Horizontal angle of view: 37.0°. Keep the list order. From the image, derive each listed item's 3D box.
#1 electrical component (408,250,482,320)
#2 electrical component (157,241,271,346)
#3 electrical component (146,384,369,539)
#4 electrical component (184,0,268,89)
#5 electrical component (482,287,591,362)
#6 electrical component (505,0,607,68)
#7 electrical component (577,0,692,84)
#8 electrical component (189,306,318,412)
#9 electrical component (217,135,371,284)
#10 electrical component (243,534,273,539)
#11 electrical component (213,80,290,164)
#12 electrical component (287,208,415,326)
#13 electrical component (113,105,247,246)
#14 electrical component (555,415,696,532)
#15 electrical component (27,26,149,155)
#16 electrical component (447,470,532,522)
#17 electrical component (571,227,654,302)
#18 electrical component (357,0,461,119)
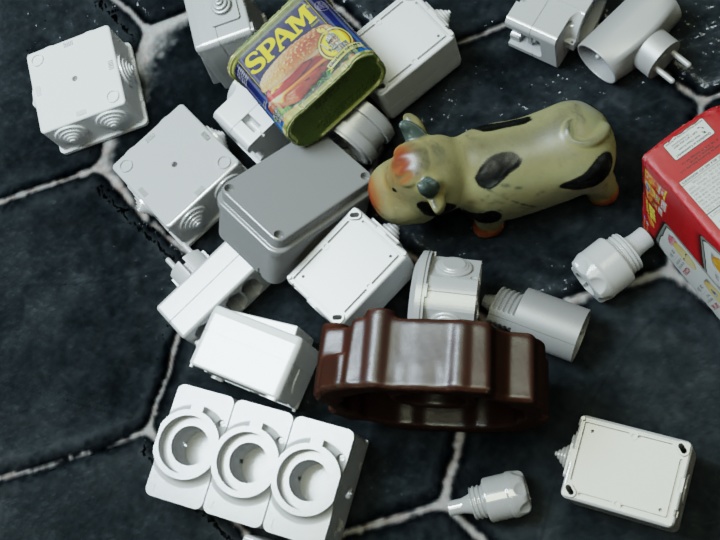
[{"bbox_3d":[0.066,0.027,0.838,0.051,0.080,0.080,6,75,9],"label":"electrical component"},{"bbox_3d":[-0.133,0.008,0.905,0.083,0.047,0.076,-44,69,-3],"label":"electrical component"},{"bbox_3d":[-0.081,0.153,0.843,0.150,0.061,0.089,13,77,16],"label":"electrical component"},{"bbox_3d":[-0.117,-0.209,0.938,0.061,0.096,0.061,-18,71,8],"label":"electrical component"},{"bbox_3d":[0.134,0.037,0.838,0.081,0.043,0.043,21,80,18],"label":"electrical component"},{"bbox_3d":[0.170,-0.223,0.902,0.056,0.050,0.089,30,82,19],"label":"electrical component"},{"bbox_3d":[0.234,-0.184,0.880,0.077,0.043,0.079,-44,70,-2],"label":"electrical component"},{"bbox_3d":[-0.088,0.066,0.870,0.096,0.061,0.061,20,79,17],"label":"electrical component"},{"bbox_3d":[-0.053,-0.054,0.876,0.113,0.057,0.078,-36,67,-28],"label":"electrical component"},{"bbox_3d":[-0.097,0.244,0.828,0.076,0.047,0.083,17,78,17],"label":"electrical component"},{"bbox_3d":[-0.077,-0.144,0.935,0.089,0.050,0.056,-44,70,-3],"label":"electrical component"},{"bbox_3d":[0.000,0.000,0.869,0.062,0.061,0.096,43,87,20],"label":"electrical component"},{"bbox_3d":[-0.153,-0.083,0.936,0.100,0.048,0.099,-43,69,-4],"label":"electrical component"},{"bbox_3d":[0.191,0.148,0.787,0.096,0.061,0.061,12,77,24],"label":"electrical component"},{"bbox_3d":[-0.250,-0.165,0.981,0.100,0.048,0.099,-19,71,8],"label":"electrical component"},{"bbox_3d":[0.097,0.173,0.811,0.061,0.035,0.035,-15,71,10],"label":"electrical component"},{"bbox_3d":[0.199,-0.008,0.836,0.062,0.043,0.043,-38,70,-1],"label":"electrical component"},{"bbox_3d":[0.041,-0.185,0.914,0.096,0.061,0.061,-39,70,0],"label":"electrical component"}]
